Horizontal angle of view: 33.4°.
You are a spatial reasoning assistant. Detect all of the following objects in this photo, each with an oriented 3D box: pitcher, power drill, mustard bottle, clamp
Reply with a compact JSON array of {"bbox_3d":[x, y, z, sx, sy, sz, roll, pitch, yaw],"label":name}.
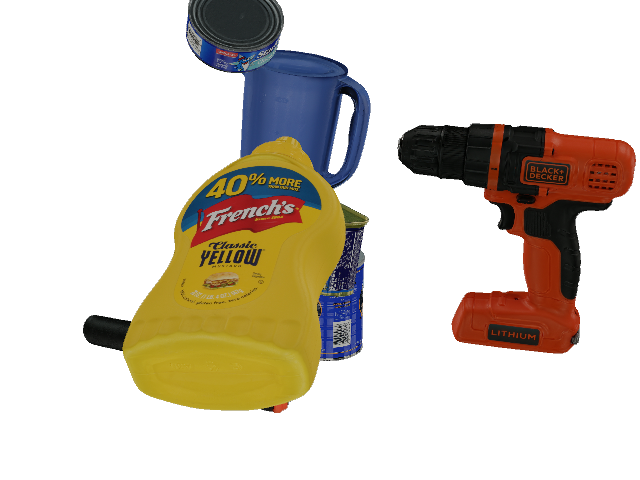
[{"bbox_3d":[-0.035,-0.118,1.391,0.144,0.243,0.149,-2,24,-22],"label":"pitcher"},{"bbox_3d":[0.151,-0.004,0.870,0.184,0.188,0.057,7,28,12],"label":"power drill"},{"bbox_3d":[-0.036,0.005,0.593,0.096,0.058,0.191,-2,40,15],"label":"mustard bottle"},{"bbox_3d":[-0.082,0.090,0.911,0.164,0.036,0.210,-13,23,-40],"label":"clamp"}]

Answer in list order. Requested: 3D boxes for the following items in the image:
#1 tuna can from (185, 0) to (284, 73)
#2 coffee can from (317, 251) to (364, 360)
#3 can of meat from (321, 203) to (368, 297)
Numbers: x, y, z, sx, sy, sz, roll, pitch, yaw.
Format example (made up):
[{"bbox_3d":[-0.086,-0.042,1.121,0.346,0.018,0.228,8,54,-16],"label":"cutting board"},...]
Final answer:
[{"bbox_3d":[-0.078,-0.192,0.957,0.086,0.086,0.034,0,-32,-14],"label":"tuna can"},{"bbox_3d":[0.011,0.086,1.519,0.103,0.140,0.103,0,20,0],"label":"coffee can"},{"bbox_3d":[-0.001,0.004,1.131,0.057,0.084,0.102,-4,21,-35],"label":"can of meat"}]
